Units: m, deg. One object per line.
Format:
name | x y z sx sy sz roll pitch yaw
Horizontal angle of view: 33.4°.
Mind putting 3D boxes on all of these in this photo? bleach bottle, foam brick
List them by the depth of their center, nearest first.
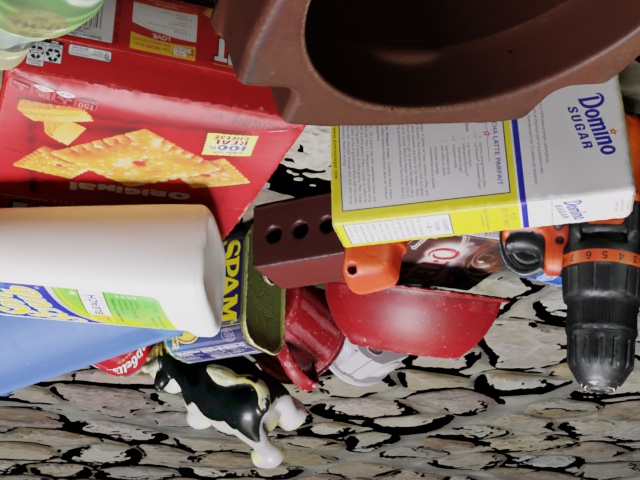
bleach bottle | -0.189 0.016 0.663 0.251 0.068 0.102 1 158 4
foam brick | -0.005 0.001 0.812 0.078 0.053 0.051 -11 153 20

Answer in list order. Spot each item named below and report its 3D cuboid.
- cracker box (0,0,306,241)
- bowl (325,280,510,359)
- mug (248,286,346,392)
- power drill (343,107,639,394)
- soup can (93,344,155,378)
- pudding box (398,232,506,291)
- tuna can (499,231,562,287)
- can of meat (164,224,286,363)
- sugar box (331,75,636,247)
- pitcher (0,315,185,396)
cracker box | -0.116 -0.062 0.648 0.164 0.072 0.214 9 155 -19
bowl | 0.074 0.065 0.884 0.162 0.055 0.162 8 178 0
mug | -0.032 0.076 0.909 0.093 0.117 0.081 -29 143 13
power drill | 0.112 0.002 0.683 0.188 0.184 0.057 3 160 14
soup can | -0.199 0.078 0.956 0.069 0.068 0.102 -10 154 20
pudding box | 0.099 0.003 0.835 0.090 0.039 0.114 7 155 -18
tuna can | 0.163 -0.012 0.748 0.033 0.086 0.086 13 152 -24
can of meat | -0.077 0.045 0.850 0.084 0.102 0.057 -12 154 28
sugar box | 0.095 -0.052 0.650 0.176 0.093 0.048 -5 157 9
pitcher | -0.222 0.041 0.820 0.243 0.145 0.149 -17 173 24
